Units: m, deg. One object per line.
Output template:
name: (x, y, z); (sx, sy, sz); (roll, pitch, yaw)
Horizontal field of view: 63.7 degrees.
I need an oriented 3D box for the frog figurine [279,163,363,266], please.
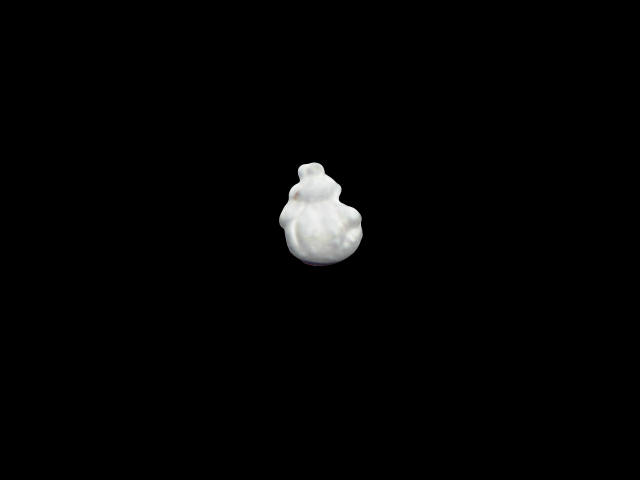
frog figurine: (0.003, -0.043, 0.850); (0.137, 0.156, 0.125); (10, 31, 16)
